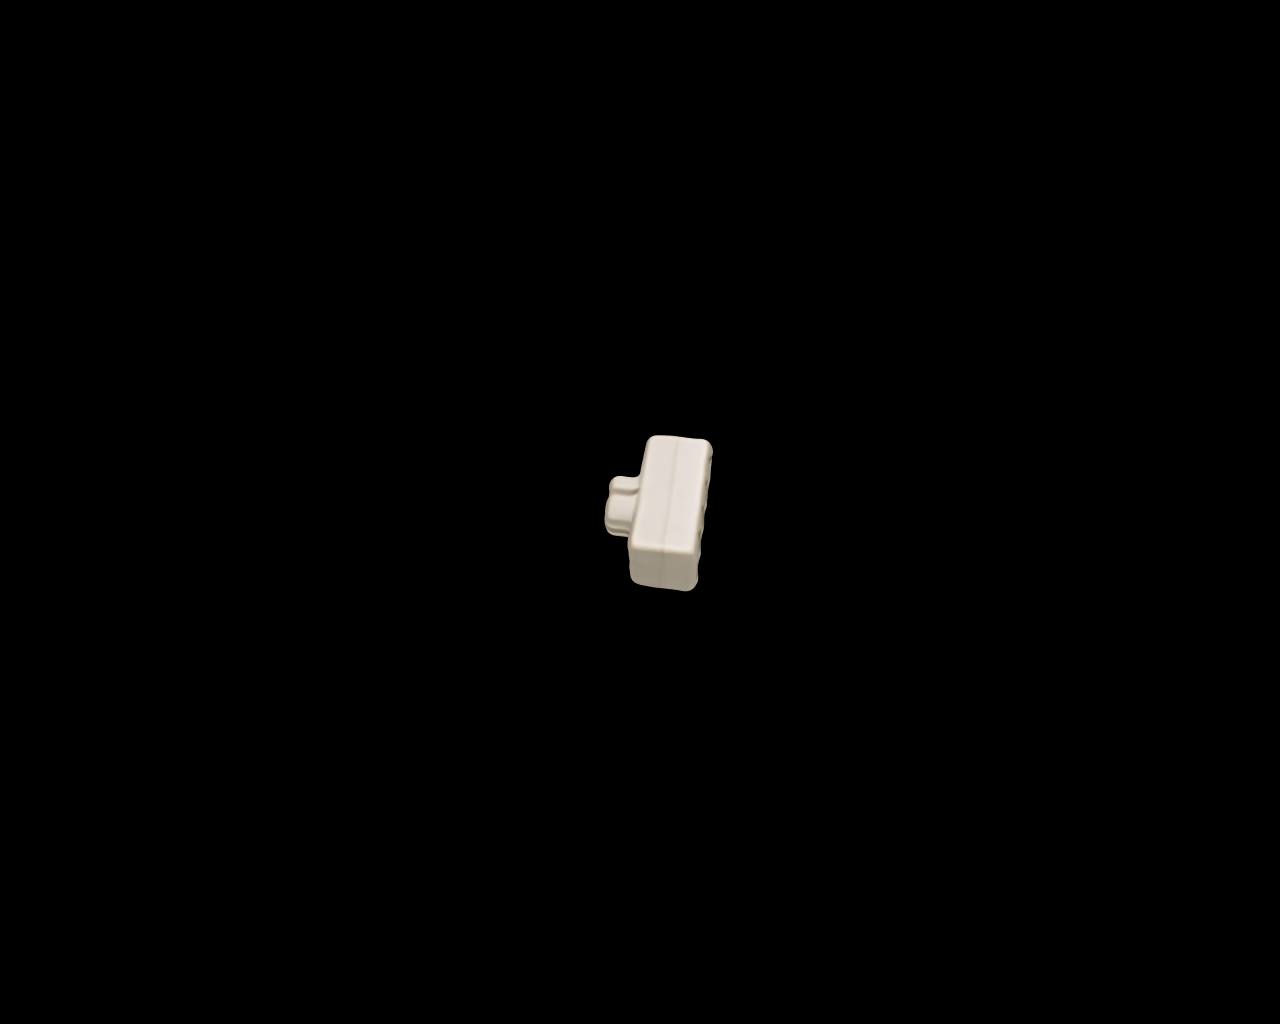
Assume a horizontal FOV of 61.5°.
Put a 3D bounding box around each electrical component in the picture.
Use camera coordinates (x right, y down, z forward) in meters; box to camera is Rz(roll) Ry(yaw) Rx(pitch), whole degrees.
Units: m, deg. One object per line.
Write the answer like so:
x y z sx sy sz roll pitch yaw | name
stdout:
0.001 -0.003 0.650 0.076 0.083 0.047 7 -32 5 | electrical component
